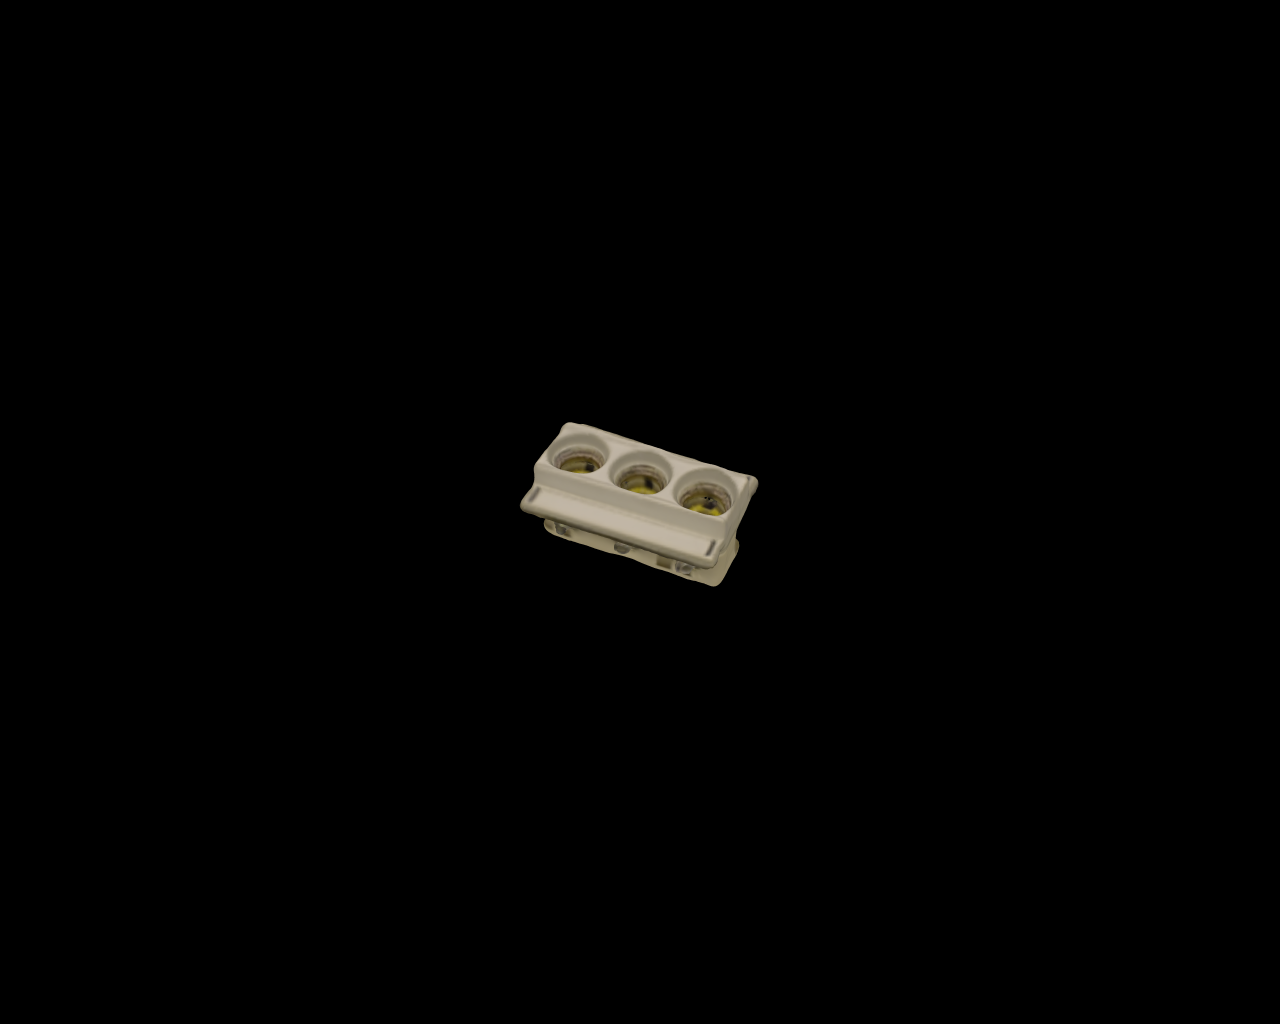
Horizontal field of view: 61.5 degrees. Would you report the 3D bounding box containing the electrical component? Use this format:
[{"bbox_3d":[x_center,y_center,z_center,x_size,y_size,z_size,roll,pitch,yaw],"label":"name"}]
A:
[{"bbox_3d":[0.001,-0.003,0.650,0.121,0.063,0.079,17,48,16],"label":"electrical component"}]
